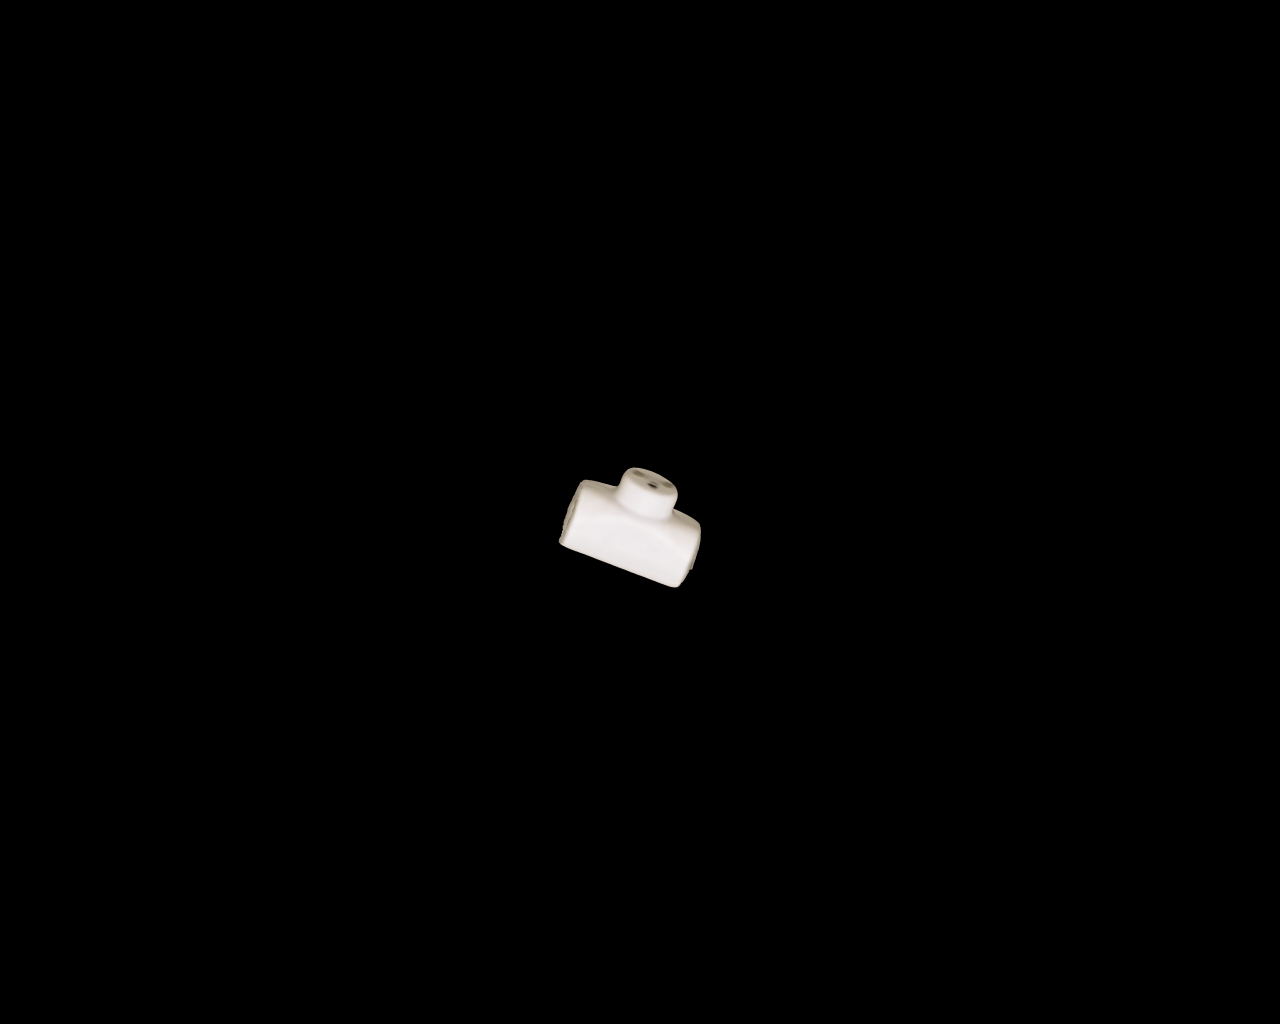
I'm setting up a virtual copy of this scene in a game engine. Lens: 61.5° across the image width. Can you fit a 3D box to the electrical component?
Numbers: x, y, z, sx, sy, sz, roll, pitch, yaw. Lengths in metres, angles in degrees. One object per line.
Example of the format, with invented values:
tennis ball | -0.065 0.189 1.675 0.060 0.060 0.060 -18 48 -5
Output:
electrical component | 0.001 -0.003 0.650 0.077 0.079 0.044 21 18 -7
